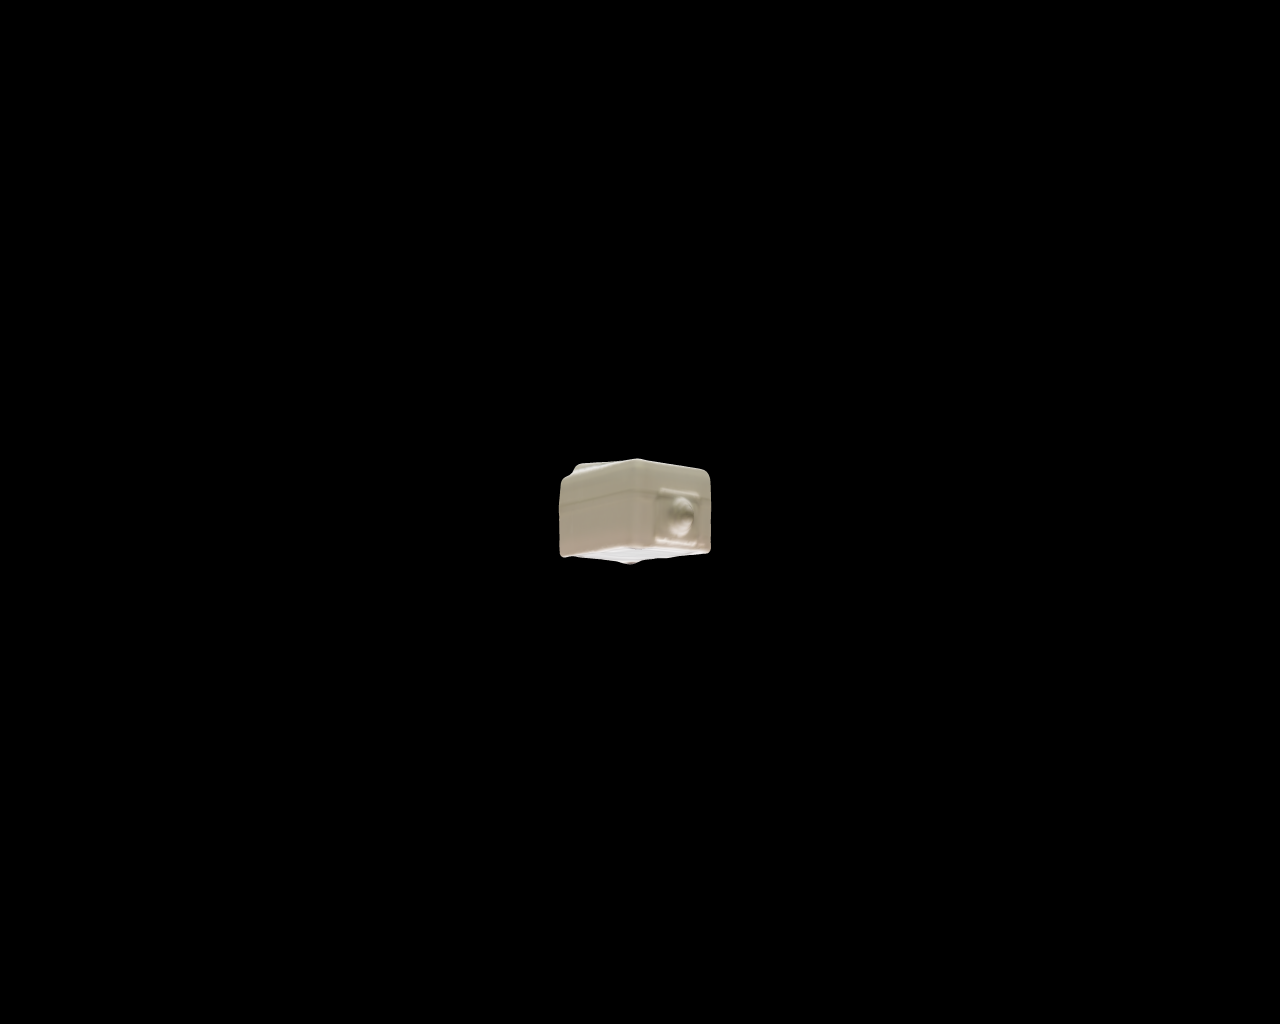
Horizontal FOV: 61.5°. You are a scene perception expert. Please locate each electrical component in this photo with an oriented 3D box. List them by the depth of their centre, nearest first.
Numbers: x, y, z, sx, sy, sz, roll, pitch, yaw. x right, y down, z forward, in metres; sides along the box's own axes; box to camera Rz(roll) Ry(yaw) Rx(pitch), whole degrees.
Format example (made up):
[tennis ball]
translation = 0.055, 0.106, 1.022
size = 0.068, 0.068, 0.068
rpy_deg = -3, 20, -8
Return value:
[electrical component]
translation = 0.001, -0.003, 0.650
size = 0.062, 0.061, 0.096
rpy_deg = 7, -11, -39
